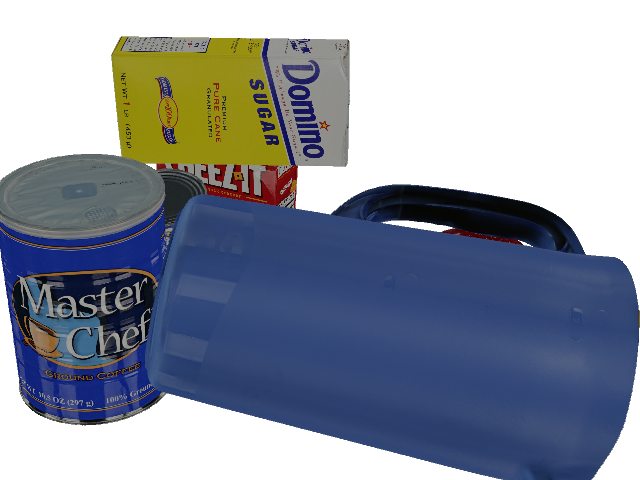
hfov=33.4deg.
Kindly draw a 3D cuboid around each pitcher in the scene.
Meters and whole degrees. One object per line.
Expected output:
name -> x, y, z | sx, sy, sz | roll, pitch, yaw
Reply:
pitcher -> 0.037, 0.042, 0.581 | 0.243, 0.145, 0.149 | 12, 10, -3

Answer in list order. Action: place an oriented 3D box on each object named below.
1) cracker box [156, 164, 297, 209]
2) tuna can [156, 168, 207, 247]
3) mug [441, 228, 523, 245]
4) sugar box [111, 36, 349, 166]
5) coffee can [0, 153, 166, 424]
cracker box -> -0.118, -0.031, 1.317 | 0.164, 0.214, 0.072 | 14, 29, 18
tuna can -> -0.152, -0.031, 1.035 | 0.086, 0.034, 0.086 | 0, 42, 0
mug -> 0.133, 0.040, 0.947 | 0.093, 0.081, 0.117 | -2, 32, -4
sugar box -> -0.066, -0.106, 0.817 | 0.176, 0.093, 0.048 | 2, 31, 4
coffee can -> -0.146, 0.030, 0.674 | 0.103, 0.140, 0.103 | 1, 29, -1
